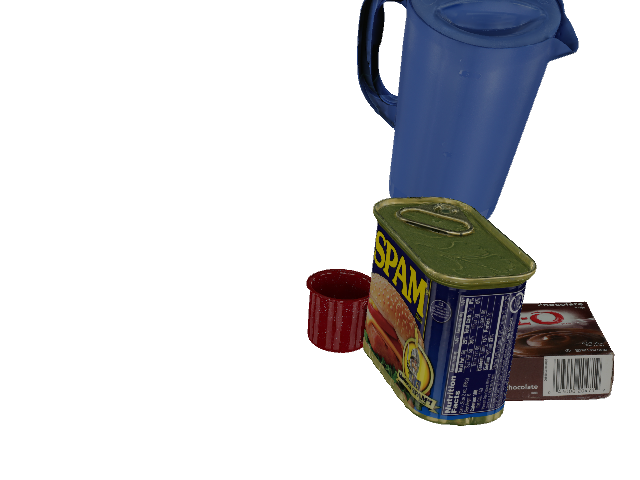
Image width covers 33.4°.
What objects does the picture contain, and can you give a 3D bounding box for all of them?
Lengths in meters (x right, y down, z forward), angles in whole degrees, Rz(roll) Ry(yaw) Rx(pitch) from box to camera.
[{"bbox_3d":[0.061,0.034,0.548,0.057,0.084,0.102,-3,25,-18],"label":"can of meat"},{"bbox_3d":[0.139,0.076,0.747,0.113,0.039,0.090,0,20,2],"label":"pudding box"},{"bbox_3d":[0.035,0.097,1.386,0.117,0.081,0.093,19,28,30],"label":"mug"},{"bbox_3d":[0.119,-0.127,0.971,0.144,0.149,0.243,-15,-39,-19],"label":"pitcher"}]
